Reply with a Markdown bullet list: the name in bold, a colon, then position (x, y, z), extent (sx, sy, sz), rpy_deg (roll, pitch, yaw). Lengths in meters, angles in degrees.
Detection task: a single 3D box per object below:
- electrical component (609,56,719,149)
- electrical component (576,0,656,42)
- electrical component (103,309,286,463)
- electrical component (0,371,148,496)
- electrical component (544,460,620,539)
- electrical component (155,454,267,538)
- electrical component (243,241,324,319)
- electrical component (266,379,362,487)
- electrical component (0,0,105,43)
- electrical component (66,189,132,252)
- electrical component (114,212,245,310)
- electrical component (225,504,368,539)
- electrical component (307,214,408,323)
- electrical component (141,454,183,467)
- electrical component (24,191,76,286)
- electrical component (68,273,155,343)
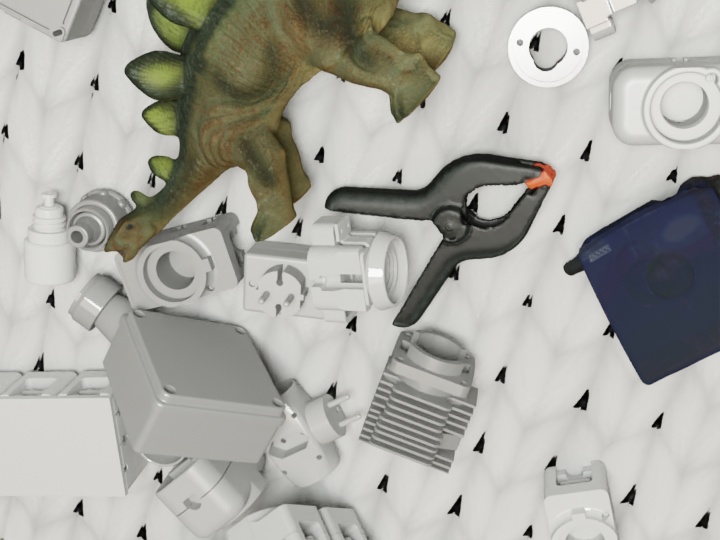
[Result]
- **electrical component**: position (0.221, -0.115, 0.737), extent (0.095, 0.059, 0.053), rpy_deg (0, 108, 10)
- **electrical component**: position (0.173, -0.196, 0.726), extent (0.055, 0.048, 0.066), rpy_deg (-20, 103, 23)
- **electrical component**: position (-0.127, 0.088, 0.817), extent (0.109, 0.108, 0.056), rpy_deg (12, 118, -35)
- **electrical component**: position (-0.262, 0.135, 0.900), extent (0.150, 0.061, 0.089), rpy_deg (-2, 107, 10)
- **electrical component**: position (0.178, 0.206, 0.850), extent (0.050, 0.055, 0.089), rpy_deg (-11, 106, 13)
- **electrical component**: position (-0.116, 0.168, 0.868), extent (0.054, 0.095, 0.059), rpy_deg (-40, 97, 19)
- **electrical component**: position (-0.057, 0.013, 0.817), extent (0.066, 0.076, 0.047), rpy_deg (6, 109, 8)
- **electrical component**: position (-0.038, 0.125, 0.868), extent (0.079, 0.043, 0.077), rpy_deg (-26, 102, 17)
- **electrical component**: position (-0.213, -0.222, 0.776), extent (0.062, 0.061, 0.096), rpy_deg (28, 110, 0)
- **electrical component**: position (-0.207, -0.034, 0.835), extent (0.048, 0.062, 0.048), rpy_deg (3, 108, 9)
- **electrical component**: position (-0.137, -0.005, 0.836), extent (0.089, 0.055, 0.050), rpy_deg (-14, 105, 14)
- **electrical component**: position (-0.091, 0.261, 0.880), extent (0.186, 0.105, 0.060), rpy_deg (-39, 59, 19)
- **electrical component**: position (0.000, 0.000, 0.784), extent (0.057, 0.058, 0.078), rpy_deg (1, 112, 22)
- **electrical component**: position (-0.161, 0.110, 0.866), extent (0.079, 0.077, 0.044), rpy_deg (40, 110, -4)
- **electrical component**: position (-0.247, -0.023, 0.857), extent (0.040, 0.040, 0.078), rpy_deg (7, 109, 7)
- **electrical component**: position (-0.200, 0.035, 0.866), extent (0.055, 0.045, 0.045), rpy_deg (36, 110, -3)
